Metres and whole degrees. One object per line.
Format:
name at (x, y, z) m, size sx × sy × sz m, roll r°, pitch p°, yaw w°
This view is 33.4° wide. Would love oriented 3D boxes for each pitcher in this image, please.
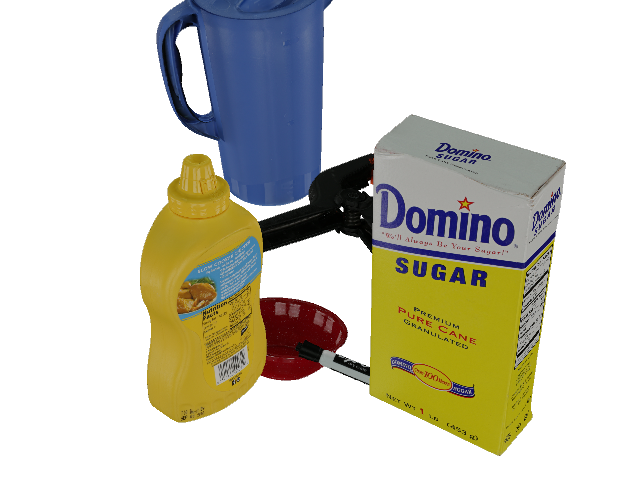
pitcher at (-0.068, -0.157, 1.111) m, size 0.149 × 0.243 × 0.144 m, roll 14°, pitch 42°, yaw 19°

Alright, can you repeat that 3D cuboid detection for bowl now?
bowl at (-0.048, 0.132, 1.363) m, size 0.162 × 0.055 × 0.162 m, roll 5°, pitch 23°, yaw -2°

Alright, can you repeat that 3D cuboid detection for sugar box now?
sugar box at (0.075, 0.027, 0.584) m, size 0.093 × 0.176 × 0.048 m, roll 21°, pitch 43°, yaw 29°

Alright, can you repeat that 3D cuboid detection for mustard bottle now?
mustard bottle at (-0.081, 0.028, 0.738) m, size 0.058 × 0.192 × 0.096 m, roll 27°, pitch 41°, yaw 34°

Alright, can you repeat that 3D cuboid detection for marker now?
marker at (0.031, 0.133, 1.107) m, size 0.121 × 0.020 × 0.020 m, roll 22°, pitch 3°, yaw 7°

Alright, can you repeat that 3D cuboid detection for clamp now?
clamp at (0.036, -0.020, 0.939) m, size 0.165 × 0.036 × 0.209 m, roll 17°, pitch 33°, yaw 17°
